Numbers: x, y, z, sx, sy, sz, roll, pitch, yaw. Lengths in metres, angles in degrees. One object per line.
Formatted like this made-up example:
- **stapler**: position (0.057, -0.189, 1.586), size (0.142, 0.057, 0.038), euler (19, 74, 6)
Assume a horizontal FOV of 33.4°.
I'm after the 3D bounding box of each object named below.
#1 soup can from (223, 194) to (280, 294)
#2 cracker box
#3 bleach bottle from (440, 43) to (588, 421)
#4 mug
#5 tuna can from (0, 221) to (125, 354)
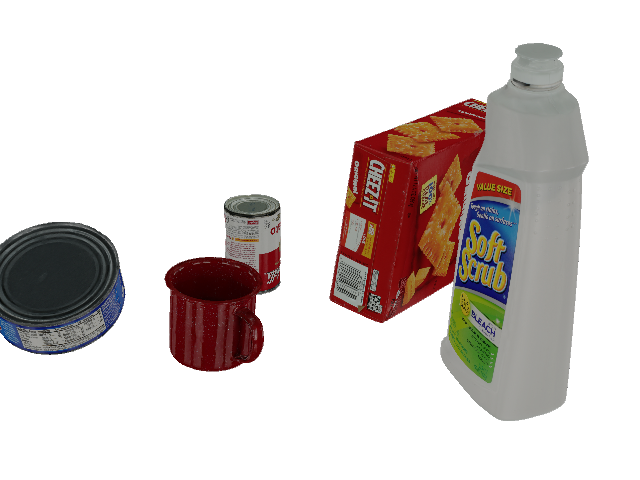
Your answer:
- **soup can**: position (-0.081, 0.004, 1.257), size (0.068, 0.102, 0.068), euler (1, 24, -1)
- **cracker box**: position (0.107, -0.033, 1.026), size (0.072, 0.164, 0.213), euler (25, 30, 31)
- **bleach bottle**: position (0.128, -0.008, 0.701), size (0.068, 0.251, 0.103), euler (-12, 32, -17)
- **mug**: position (-0.096, 0.077, 1.023), size (0.117, 0.081, 0.093), euler (26, 33, 37)
- **tuna can**: position (-0.168, 0.030, 0.678), size (0.086, 0.086, 0.034), euler (0, -42, 2)
